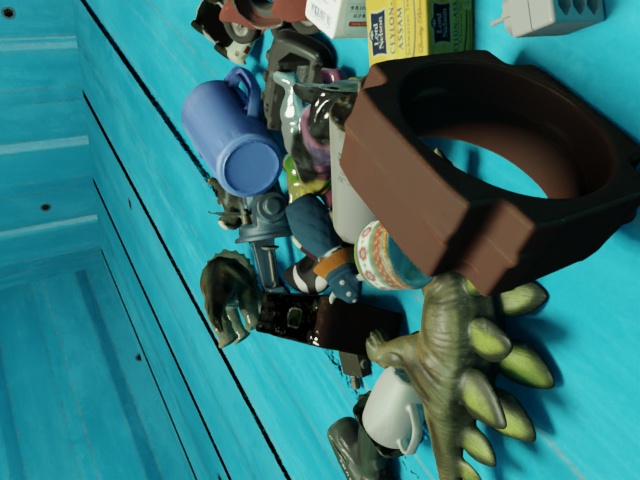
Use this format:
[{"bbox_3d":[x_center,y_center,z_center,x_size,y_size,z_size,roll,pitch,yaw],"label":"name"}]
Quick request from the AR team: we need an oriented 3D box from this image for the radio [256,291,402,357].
[{"bbox_3d":[0.003,0.125,0.805,0.230,0.131,0.073,-9,68,60],"label":"radio"}]

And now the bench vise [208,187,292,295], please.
[{"bbox_3d":[-0.099,0.003,0.962,0.224,0.129,0.240,-7,92,63],"label":"bench vise"}]

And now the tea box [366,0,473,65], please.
[{"bbox_3d":[0.102,-0.219,0.560,0.098,0.068,0.169,17,117,56],"label":"tea box"}]

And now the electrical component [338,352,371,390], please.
[{"bbox_3d":[0.057,0.198,0.869,0.063,0.021,0.094,-10,93,60],"label":"electrical component"}]

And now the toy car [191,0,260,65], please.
[{"bbox_3d":[-0.173,-0.382,0.967,0.073,0.056,0.202,-55,49,18],"label":"toy car"}]

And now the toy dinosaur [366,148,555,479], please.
[{"bbox_3d":[0.148,0.134,0.598,0.199,0.105,0.470,18,117,56],"label":"toy dinosaur"}]

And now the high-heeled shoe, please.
[{"bbox_3d":[-0.002,-0.002,0.799,0.249,0.086,0.145,-14,110,44],"label":"high-heeled shoe"}]

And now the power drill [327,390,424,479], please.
[{"bbox_3d":[0.096,0.346,0.821,0.232,0.086,0.207,51,151,41],"label":"power drill"}]

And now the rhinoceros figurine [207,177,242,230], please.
[{"bbox_3d":[-0.169,-0.099,1.091,0.112,0.073,0.190,50,142,22],"label":"rhinoceros figurine"}]

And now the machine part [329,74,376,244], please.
[{"bbox_3d":[0.050,-0.075,0.605,0.079,0.079,0.243,53,159,35],"label":"machine part"}]

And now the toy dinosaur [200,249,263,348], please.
[{"bbox_3d":[-0.173,0.095,1.021,0.192,0.131,0.404,58,172,9],"label":"toy dinosaur"}]

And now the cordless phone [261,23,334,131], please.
[{"bbox_3d":[-0.054,-0.262,0.823,0.146,0.089,0.184,104,152,-42],"label":"cordless phone"}]

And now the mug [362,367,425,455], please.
[{"bbox_3d":[0.109,0.222,0.721,0.110,0.081,0.107,-103,21,-59],"label":"mug"}]

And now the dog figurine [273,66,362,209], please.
[{"bbox_3d":[0.009,-0.117,0.735,0.192,0.108,0.219,38,138,44],"label":"dog figurine"}]

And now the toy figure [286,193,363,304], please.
[{"bbox_3d":[0.011,0.012,0.700,0.064,0.058,0.154,-40,77,43],"label":"toy figure"}]

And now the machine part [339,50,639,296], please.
[{"bbox_3d":[0.134,-0.064,0.437,0.202,0.201,0.087,54,147,33],"label":"machine part"}]

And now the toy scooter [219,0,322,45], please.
[{"bbox_3d":[-0.066,-0.333,0.700,0.184,0.075,0.135,0,137,25],"label":"toy scooter"}]
